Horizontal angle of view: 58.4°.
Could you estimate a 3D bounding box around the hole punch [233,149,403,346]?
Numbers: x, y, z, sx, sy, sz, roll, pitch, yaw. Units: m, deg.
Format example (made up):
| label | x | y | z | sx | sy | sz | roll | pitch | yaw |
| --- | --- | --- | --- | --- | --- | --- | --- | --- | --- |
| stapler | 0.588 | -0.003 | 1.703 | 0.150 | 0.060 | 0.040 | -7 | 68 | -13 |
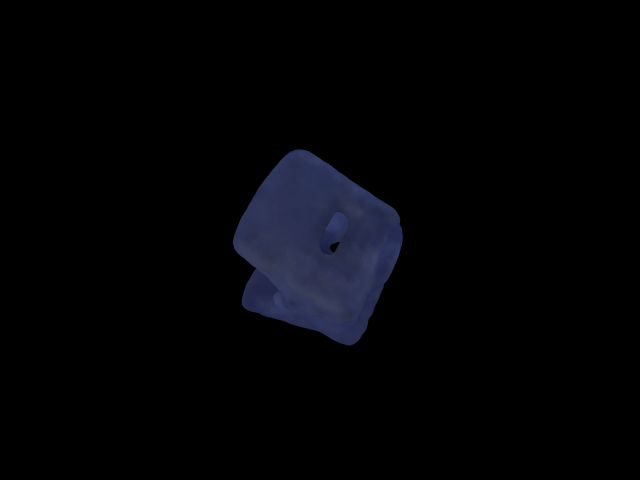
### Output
| label | x | y | z | sx | sy | sz | roll | pitch | yaw |
| --- | --- | --- | --- | --- | --- | --- | --- | --- | --- |
| hole punch | 0.004 | 0.001 | 0.400 | 0.101 | 0.091 | 0.109 | 17 | 51 | 14 |
